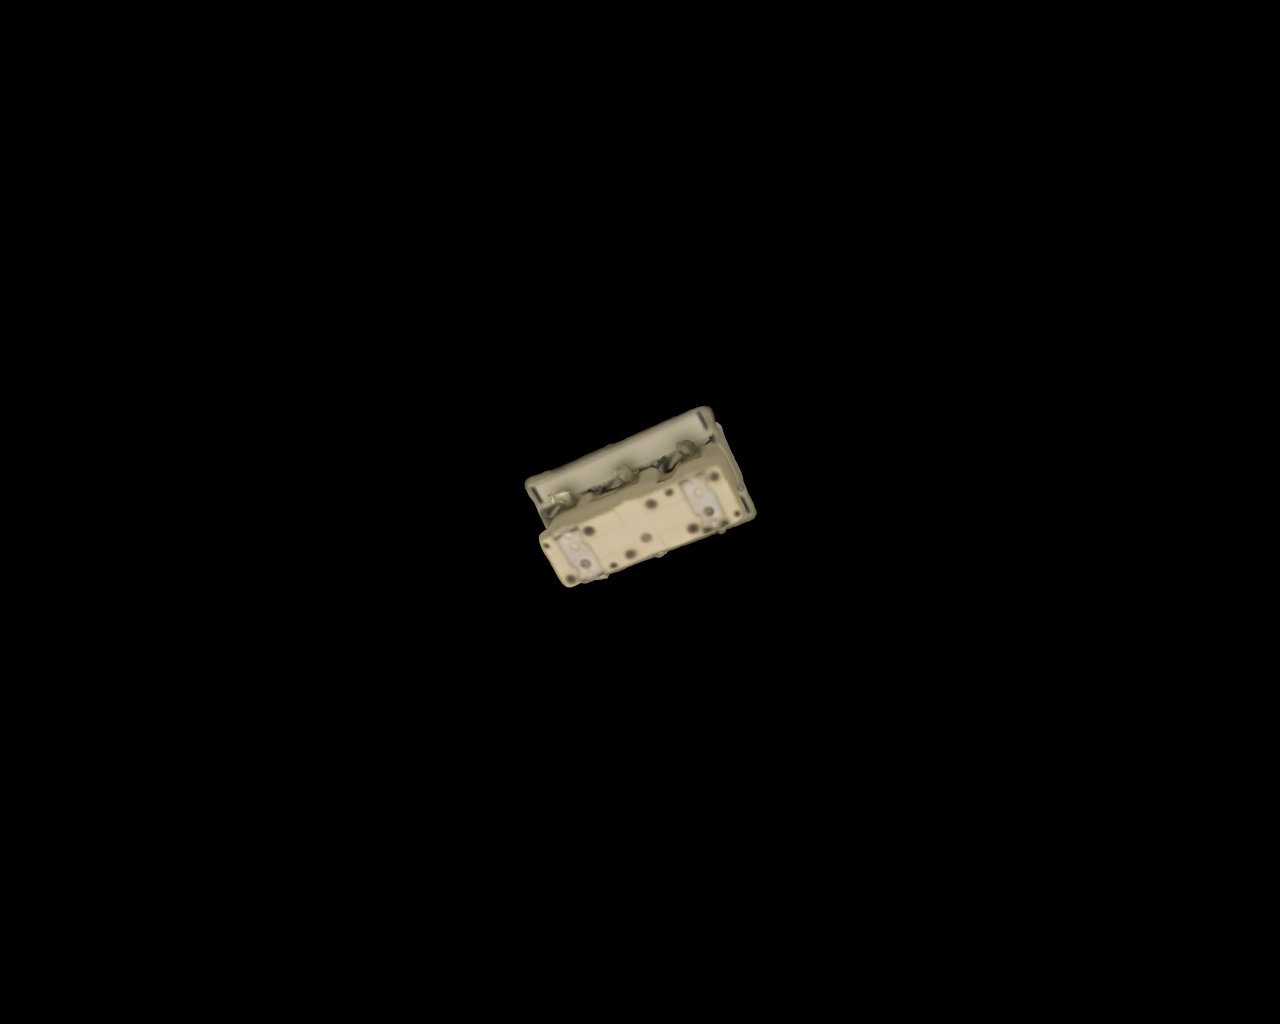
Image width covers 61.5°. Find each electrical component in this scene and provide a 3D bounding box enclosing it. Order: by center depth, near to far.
[{"bbox_3d":[0.001,-0.003,0.650,0.121,0.078,0.063,-22,25,10],"label":"electrical component"}]
